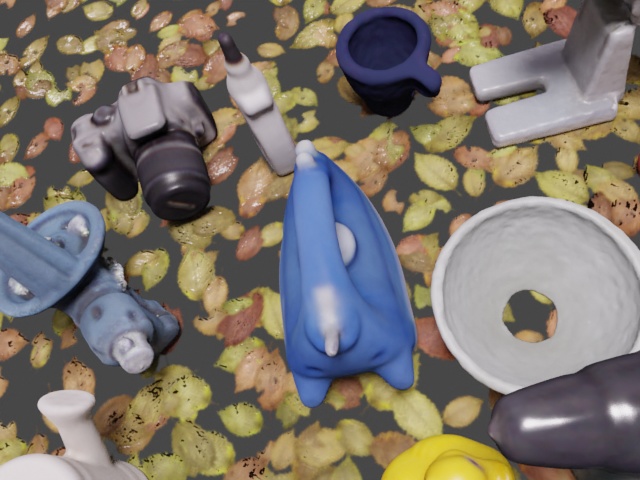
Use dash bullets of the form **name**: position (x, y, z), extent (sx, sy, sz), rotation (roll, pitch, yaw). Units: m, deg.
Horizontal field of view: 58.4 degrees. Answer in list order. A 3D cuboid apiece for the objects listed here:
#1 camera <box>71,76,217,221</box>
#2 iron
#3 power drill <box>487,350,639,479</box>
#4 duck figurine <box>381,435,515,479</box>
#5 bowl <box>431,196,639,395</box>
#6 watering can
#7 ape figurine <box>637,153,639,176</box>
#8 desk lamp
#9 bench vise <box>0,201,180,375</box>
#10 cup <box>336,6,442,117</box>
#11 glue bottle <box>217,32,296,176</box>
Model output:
- **camera**: position (-0.178, -0.088, 0.595), extent (0.143, 0.101, 0.136), rotation (-23, 64, 2)
- **iron**: position (0.005, 0.002, 0.494), extent (0.118, 0.142, 0.258), rotation (-14, 65, 7)
- **power drill**: position (0.216, 0.114, 0.361), extent (0.229, 0.209, 0.075), rotation (-12, 65, 7)
- **duck figurine**: position (0.095, 0.183, 0.426), extent (0.104, 0.086, 0.077), rotation (-10, 65, 8)
- **bowl**: position (0.176, 0.054, 0.471), extent (0.167, 0.075, 0.167), rotation (-5, 66, 10)
- **watering can**: position (-0.209, 0.203, 0.423), extent (0.101, 0.194, 0.173), rotation (-13, 65, 7)
- **ape figurine**: position (0.316, -0.072, 0.485), extent (0.078, 0.092, 0.076), rotation (-28, 64, 0)
- **desk lamp**: position (0.242, -0.193, 0.486), extent (0.203, 0.214, 0.118), rotation (-15, 64, 6)
- **bench vise**: position (-0.217, 0.020, 0.490), extent (0.207, 0.220, 0.121), rotation (21, 73, 20)
- **cup**: position (0.077, -0.163, 0.575), extent (0.092, 0.095, 0.117), rotation (-44, 65, -8)
- **glue bottle**: position (-0.062, -0.134, 0.549), extent (0.037, 0.173, 0.078), rotation (-30, 64, -1)
